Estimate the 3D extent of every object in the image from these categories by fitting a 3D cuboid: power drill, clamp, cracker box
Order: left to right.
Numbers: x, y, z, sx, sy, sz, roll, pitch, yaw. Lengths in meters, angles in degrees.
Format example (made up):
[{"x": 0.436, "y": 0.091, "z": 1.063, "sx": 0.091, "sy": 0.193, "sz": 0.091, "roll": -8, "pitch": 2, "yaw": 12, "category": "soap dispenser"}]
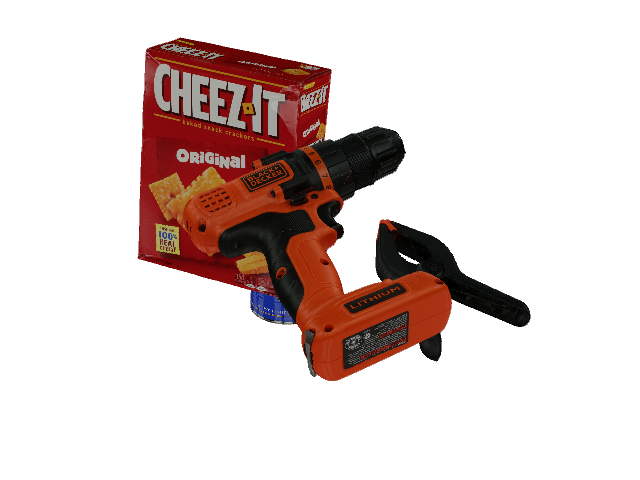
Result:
[{"x": -0.086, "y": -0.067, "z": 1.006, "sx": 0.164, "sy": 0.214, "sz": 0.072, "roll": 15, "pitch": 25, "yaw": 20, "category": "cracker box"}, {"x": 0.015, "y": 0.001, "z": 0.775, "sx": 0.184, "sy": 0.057, "sz": 0.188, "roll": -25, "pitch": 49, "yaw": -15, "category": "power drill"}, {"x": 0.116, "y": 0.039, "z": 1.011, "sx": 0.120, "sy": 0.039, "sz": 0.171, "roll": -6, "pitch": 45, "yaw": -27, "category": "clamp"}]

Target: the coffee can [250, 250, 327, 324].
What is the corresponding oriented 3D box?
[{"x": -0.042, "y": 0.023, "z": 1.388, "sx": 0.103, "sy": 0.140, "sz": 0.103, "roll": 0, "pitch": 26, "yaw": 0, "category": "coffee can"}]
